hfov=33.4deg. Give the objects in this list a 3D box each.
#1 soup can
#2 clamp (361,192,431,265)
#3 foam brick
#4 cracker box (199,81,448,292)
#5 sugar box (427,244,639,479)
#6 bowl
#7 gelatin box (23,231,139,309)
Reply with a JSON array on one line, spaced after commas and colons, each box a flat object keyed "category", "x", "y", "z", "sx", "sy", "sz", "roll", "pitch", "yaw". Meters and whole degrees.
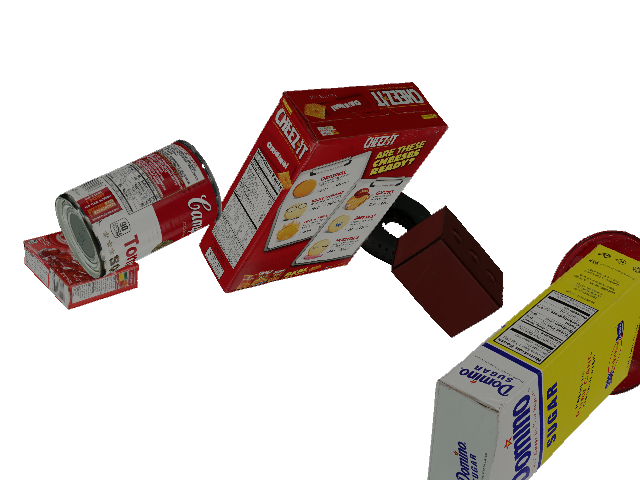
[{"category": "soup can", "x": -0.133, "y": -0.024, "z": 0.779, "sx": 0.102, "sy": 0.068, "sz": 0.069, "roll": -28, "pitch": 13, "yaw": -26}, {"category": "clamp", "x": 0.054, "y": -0.037, "z": 1.200, "sx": 0.164, "sy": 0.210, "sz": 0.036, "roll": -14, "pitch": -37, "yaw": -23}, {"category": "foam brick", "x": 0.099, "y": 0.025, "z": 0.829, "sx": 0.051, "sy": 0.078, "sz": 0.053, "roll": -35, "pitch": 18, "yaw": 25}, {"category": "cracker box", "x": -0.003, "y": -0.051, "z": 1.017, "sx": 0.163, "sy": 0.072, "sz": 0.214, "roll": -11, "pitch": -32, "yaw": -40}, {"category": "sugar box", "x": 0.132, "y": 0.082, "z": 0.633, "sx": 0.048, "sy": 0.093, "sz": 0.175, "roll": 24, "pitch": 41, "yaw": 31}, {"category": "bowl", "x": 0.296, "y": 0.071, "z": 1.018, "sx": 0.161, "sy": 0.162, "sz": 0.055, "roll": 0, "pitch": 1, "yaw": -27}, {"category": "gelatin box", "x": -0.223, "y": 0.021, "z": 0.991, "sx": 0.073, "sy": 0.030, "sz": 0.089, "roll": -18, "pitch": 40, "yaw": -37}]
